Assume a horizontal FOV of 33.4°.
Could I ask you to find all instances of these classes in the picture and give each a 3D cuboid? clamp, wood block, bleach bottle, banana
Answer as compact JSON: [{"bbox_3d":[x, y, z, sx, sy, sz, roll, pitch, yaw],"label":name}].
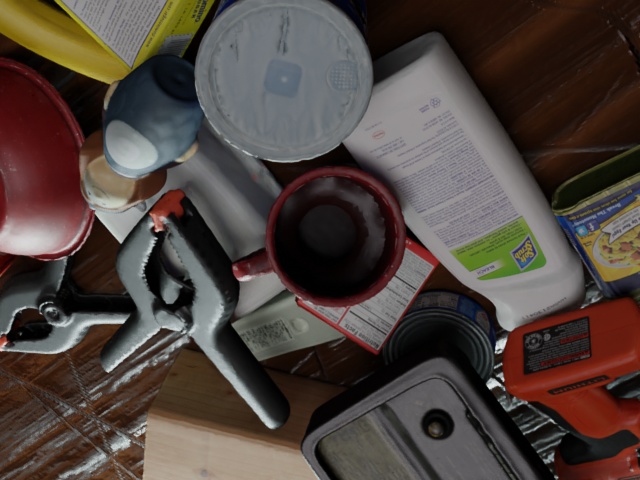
[{"bbox_3d":[-0.216,0.041,0.879,0.172,0.039,0.120,-22,110,24],"label":"clamp"},{"bbox_3d":[-0.032,0.171,0.876,0.206,0.090,0.091,13,122,7],"label":"wood block"},{"bbox_3d":[0.107,-0.017,0.754,0.103,0.068,0.250,-26,112,25],"label":"bleach bottle"},{"bbox_3d":[-0.179,-0.147,0.756,0.197,0.037,0.070,27,166,-10],"label":"banana"},{"bbox_3d":[-0.092,0.054,0.779,0.165,0.036,0.210,20,136,12],"label":"clamp"}]

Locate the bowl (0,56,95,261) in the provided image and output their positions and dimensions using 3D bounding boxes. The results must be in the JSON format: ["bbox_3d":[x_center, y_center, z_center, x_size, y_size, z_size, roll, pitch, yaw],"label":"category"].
[{"bbox_3d":[-0.241,-0.051,0.792,0.162,0.055,0.162,16,119,31],"label":"bowl"}]

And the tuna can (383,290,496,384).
[{"bbox_3d":[0.093,0.082,0.828,0.086,0.033,0.086,6,119,11],"label":"tuna can"}]

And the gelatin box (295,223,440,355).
[{"bbox_3d":[0.035,0.029,0.797,0.073,0.030,0.089,33,93,-6],"label":"gelatin box"}]

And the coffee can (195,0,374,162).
[{"bbox_3d":[-0.020,-0.122,0.671,0.103,0.140,0.103,1,116,1],"label":"coffee can"}]

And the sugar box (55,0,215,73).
[{"bbox_3d":[-0.147,-0.196,0.696,0.176,0.048,0.093,46,121,14],"label":"sugar box"}]

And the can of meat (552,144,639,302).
[{"bbox_3d":[0.221,-0.014,0.730,0.102,0.057,0.084,-28,107,25],"label":"can of meat"}]

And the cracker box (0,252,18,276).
[{"bbox_3d":[-0.378,0.020,0.891,0.214,0.072,0.164,-37,105,27],"label":"cracker box"}]

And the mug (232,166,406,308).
[{"bbox_3d":[-0.005,0.001,0.731,0.117,0.081,0.093,-25,96,-5],"label":"mug"}]

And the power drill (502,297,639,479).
[{"bbox_3d":[0.230,0.119,0.768,0.185,0.057,0.187,-21,131,27],"label":"power drill"}]
